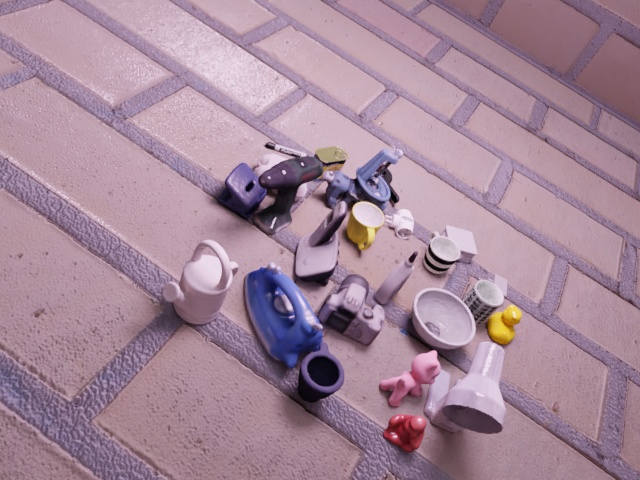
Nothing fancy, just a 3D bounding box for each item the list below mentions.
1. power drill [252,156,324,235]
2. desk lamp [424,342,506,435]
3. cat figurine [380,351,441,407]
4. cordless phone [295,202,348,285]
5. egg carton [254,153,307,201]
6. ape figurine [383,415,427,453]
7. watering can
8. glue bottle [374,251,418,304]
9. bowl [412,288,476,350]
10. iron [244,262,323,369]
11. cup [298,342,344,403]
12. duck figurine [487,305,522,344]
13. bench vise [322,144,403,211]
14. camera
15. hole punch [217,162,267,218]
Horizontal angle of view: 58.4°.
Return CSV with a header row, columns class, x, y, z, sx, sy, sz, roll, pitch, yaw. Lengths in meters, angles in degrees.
class,x,y,z,sx,sy,sz,roll,pitch,yaw
power drill,-0.090,-0.115,1.394,0.075,0.208,0.230,41,45,13
desk lamp,0.306,0.319,1.192,0.118,0.213,0.203,27,43,-1
cat figurine,0.207,0.292,1.236,0.128,0.117,0.067,-15,58,-36
cordless phone,0.012,0.005,1.353,0.094,0.185,0.147,15,45,-14
egg carton,-0.103,-0.169,1.538,0.150,0.069,0.107,20,44,-10
ape figurine,0.182,0.383,1.157,0.076,0.092,0.077,-2,51,-29
watering can,-0.232,0.082,1.148,0.101,0.194,0.173,31,43,2
glue bottle,0.194,0.084,1.382,0.037,0.173,0.078,44,45,16
bowl,0.288,0.203,1.392,0.168,0.074,0.167,15,45,-15
iron,-0.079,0.133,1.218,0.119,0.141,0.257,-16,59,-37
cup,-0.008,0.275,1.158,0.092,0.095,0.117,16,45,-14
duck figurine,0.483,0.212,1.476,0.077,0.086,0.105,31,43,2
bench vise,0.121,-0.162,1.538,0.208,0.219,0.121,-6,53,-31
camera,0.087,0.145,1.322,0.143,0.100,0.137,28,43,-1
hole punch,-0.187,-0.127,1.441,0.101,0.091,0.109,30,43,1
